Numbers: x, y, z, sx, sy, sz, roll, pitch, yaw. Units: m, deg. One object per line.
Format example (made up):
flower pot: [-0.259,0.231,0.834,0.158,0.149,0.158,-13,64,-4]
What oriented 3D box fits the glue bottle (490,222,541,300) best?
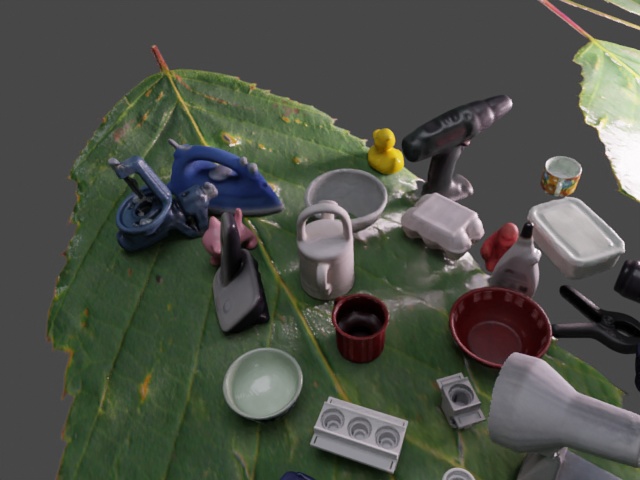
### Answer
glue bottle: [0.340,0.035,0.974,0.078,0.173,0.037,19,50,21]

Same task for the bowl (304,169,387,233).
bowl: [0.052,-0.066,1.162,0.167,0.075,0.167,-2,46,2]

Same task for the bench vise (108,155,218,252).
bench vise: [-0.314,-0.092,1.112,0.208,0.220,0.121,-34,52,-25]

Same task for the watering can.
watering can: [0.007,0.004,1.013,0.101,0.194,0.172,-15,47,-10]

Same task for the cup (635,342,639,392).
cup: [0.514,0.188,0.866,0.091,0.095,0.118,6,46,10]

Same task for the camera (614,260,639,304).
camera: [0.587,0.068,0.974,0.136,0.101,0.143,24,52,25]

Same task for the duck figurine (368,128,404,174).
duck figurine: [0.148,-0.206,1.284,0.077,0.086,0.104,-20,48,-15]

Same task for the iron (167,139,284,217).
iron: [-0.202,-0.138,1.203,0.257,0.142,0.119,11,48,14]

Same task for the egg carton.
egg carton: [0.238,-0.028,1.115,0.150,0.069,0.107,31,55,29]

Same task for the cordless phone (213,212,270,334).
cordless phone: [-0.147,0.056,0.980,0.094,0.185,0.147,-15,47,-10]

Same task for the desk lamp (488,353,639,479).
desk lamp: [0.311,0.259,0.729,0.202,0.214,0.118,24,52,25]

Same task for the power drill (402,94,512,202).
power drill: [0.273,-0.179,1.163,0.230,0.209,0.075,-19,47,-14]

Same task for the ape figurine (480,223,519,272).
ape figurine: [0.341,0.007,1.058,0.077,0.092,0.076,17,49,19]

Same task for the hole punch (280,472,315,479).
hole punch: [-0.026,0.357,0.743,0.108,0.091,0.101,22,51,24]

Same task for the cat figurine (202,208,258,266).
cat figurine: [-0.178,-0.006,1.090,0.067,0.118,0.128,15,49,19]
